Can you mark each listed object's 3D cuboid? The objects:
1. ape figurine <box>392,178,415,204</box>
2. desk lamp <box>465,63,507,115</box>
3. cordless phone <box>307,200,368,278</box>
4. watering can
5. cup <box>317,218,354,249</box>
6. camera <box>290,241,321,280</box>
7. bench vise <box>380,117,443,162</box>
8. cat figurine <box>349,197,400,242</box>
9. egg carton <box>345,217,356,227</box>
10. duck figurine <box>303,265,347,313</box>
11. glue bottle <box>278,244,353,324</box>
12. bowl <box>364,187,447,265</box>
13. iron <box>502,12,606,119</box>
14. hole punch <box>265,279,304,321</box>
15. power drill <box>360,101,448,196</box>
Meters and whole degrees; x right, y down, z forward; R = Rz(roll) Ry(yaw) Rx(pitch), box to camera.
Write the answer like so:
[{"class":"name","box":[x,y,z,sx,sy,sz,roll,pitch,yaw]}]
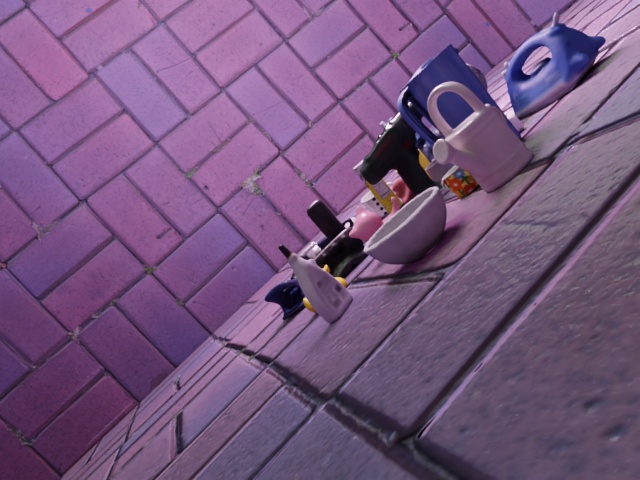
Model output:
[{"class":"ape figurine","box":[0.210,-0.109,1.376,0.076,0.092,0.078,-40,5,34]},{"class":"desk lamp","box":[0.362,-0.334,1.401,0.118,0.213,0.203,-41,5,13]},{"class":"cordless phone","box":[0.013,0.005,1.406,0.148,0.185,0.094,-44,5,-18]},{"class":"watering can","box":[0.255,-0.181,0.965,0.100,0.194,0.173,-39,5,36]},{"class":"cup","box":[0.063,0.006,1.556,0.118,0.095,0.091,-42,4,7]},{"class":"camera","box":[-0.030,0.079,1.636,0.137,0.101,0.143,-44,5,-21]},{"class":"bench vise","box":[0.292,-0.305,1.714,0.207,0.220,0.122,-39,6,37]},{"class":"cat figurine","box":[0.127,-0.034,1.203,0.128,0.118,0.067,-42,5,9]},{"class":"egg carton","box":[0.087,-0.011,1.672,0.107,0.069,0.150,-42,4,7]},{"class":"duck figurine","box":[-0.004,0.102,1.264,0.104,0.086,0.077,-43,4,-1]},{"class":"glue bottle","box":[-0.016,0.072,1.077,0.037,0.173,0.078,-38,6,41]},{"class":"bowl","box":[0.158,-0.011,0.976,0.167,0.075,0.167,-42,4,4]},{"class":"iron","box":[0.472,-0.371,1.240,0.119,0.141,0.258,-45,5,-28]},{"class":"hole punch","box":[-0.078,0.142,1.512,0.108,0.091,0.101,-40,5,34]},{"class":"power drill","box":[0.215,-0.185,1.299,0.229,0.208,0.075,-42,5,6]}]
